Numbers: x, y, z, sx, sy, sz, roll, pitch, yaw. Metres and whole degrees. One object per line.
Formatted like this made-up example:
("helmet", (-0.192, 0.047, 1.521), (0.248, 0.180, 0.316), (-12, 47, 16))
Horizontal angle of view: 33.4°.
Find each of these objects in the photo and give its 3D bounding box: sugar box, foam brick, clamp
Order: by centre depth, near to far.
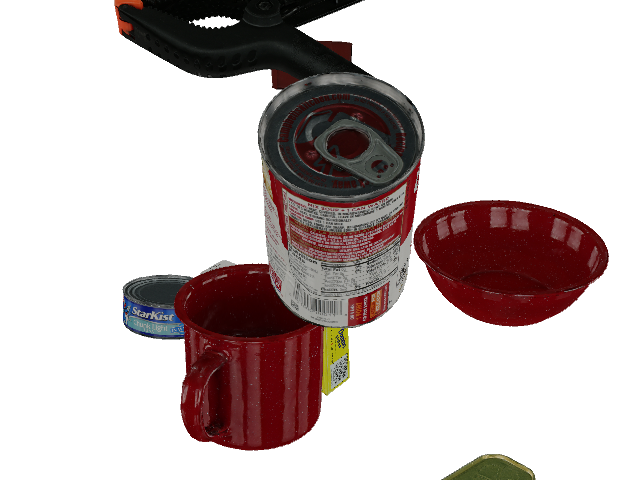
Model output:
("clamp", (-0.032, -0.136, 0.708), (0.210, 0.164, 0.036), (-1, -40, -1))
("foam brick", (-0.010, -0.179, 1.094), (0.078, 0.051, 0.053), (1, 11, -8))
("sugar box", (-0.050, 0.091, 1.152), (0.176, 0.093, 0.048), (23, 39, 35))

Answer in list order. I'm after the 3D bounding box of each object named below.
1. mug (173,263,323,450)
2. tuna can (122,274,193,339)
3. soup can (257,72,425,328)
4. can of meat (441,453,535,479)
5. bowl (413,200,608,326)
("mug", (-0.045, 0.075, 0.628), (0.093, 0.081, 0.117), (12, 28, 22))
("tuna can", (-0.137, 0.060, 0.972), (0.086, 0.034, 0.086), (4, 16, -1))
("soup can", (0.009, -0.014, 0.471), (0.068, 0.068, 0.102), (0, -36, 0))
("can of meat", (0.131, 0.240, 0.889), (0.101, 0.084, 0.058), (-21, 28, -35))
("bowl", (0.157, 0.025, 0.901), (0.162, 0.055, 0.162), (1, 29, -1))
